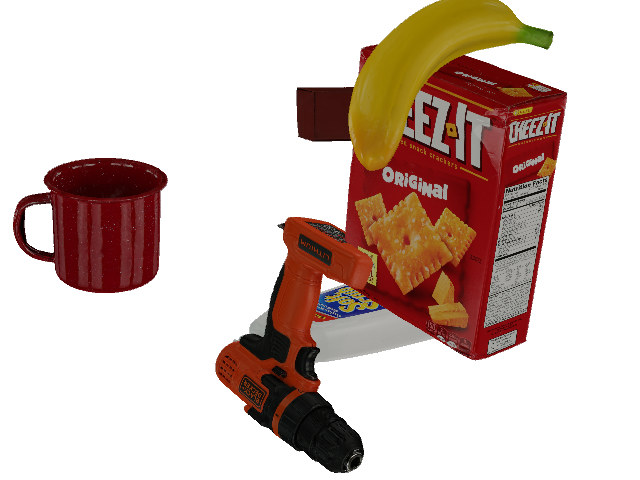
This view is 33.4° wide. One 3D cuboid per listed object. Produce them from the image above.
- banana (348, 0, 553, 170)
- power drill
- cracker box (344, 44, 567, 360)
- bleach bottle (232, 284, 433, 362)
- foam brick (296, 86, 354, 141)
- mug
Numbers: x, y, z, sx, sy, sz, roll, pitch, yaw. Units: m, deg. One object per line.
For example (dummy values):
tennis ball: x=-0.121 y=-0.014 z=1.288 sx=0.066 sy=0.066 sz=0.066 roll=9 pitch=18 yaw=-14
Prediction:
banana: x=0.068 y=-0.109 z=0.657 sx=0.070 sy=0.037 sz=0.197 roll=33 pitch=50 yaw=25
power drill: x=-0.006 y=0.087 z=0.935 sx=0.057 sy=0.188 sz=0.185 roll=8 pitch=18 yaw=-48
cracker box: x=0.097 y=-0.035 z=0.850 sx=0.071 sy=0.214 sz=0.164 roll=-17 pitch=33 yaw=-36
bleach bottle: x=0.025 y=0.094 z=1.179 sx=0.250 sy=0.068 sz=0.103 roll=-15 pitch=33 yaw=-26
foam brick: x=0.020 y=-0.128 z=1.083 sx=0.078 sy=0.051 sz=0.053 roll=-3 pitch=13 yaw=-19
mug: x=-0.178 y=-0.010 z=0.827 sx=0.117 sy=0.081 sz=0.093 roll=-3 pitch=24 yaw=-17
